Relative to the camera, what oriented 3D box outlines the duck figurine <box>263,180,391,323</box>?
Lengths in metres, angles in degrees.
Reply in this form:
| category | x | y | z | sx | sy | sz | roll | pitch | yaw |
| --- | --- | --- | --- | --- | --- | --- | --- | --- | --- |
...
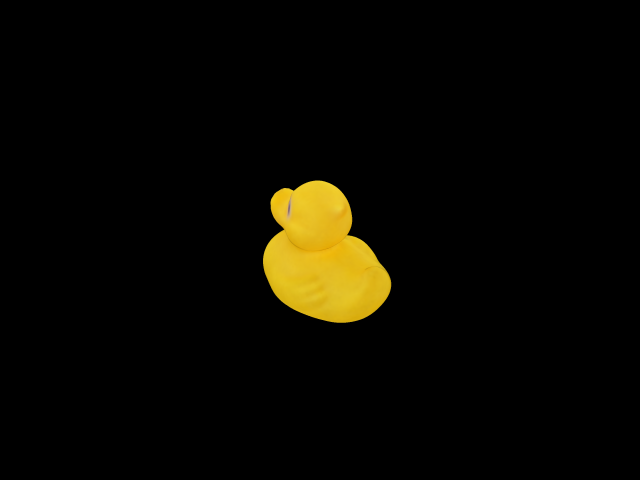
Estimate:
| category | x | y | z | sx | sy | sz | roll | pitch | yaw |
| --- | --- | --- | --- | --- | --- | --- | --- | --- | --- |
| duck figurine | 0.004 | 0.001 | 0.400 | 0.104 | 0.086 | 0.078 | 31 | 51 | 30 |
